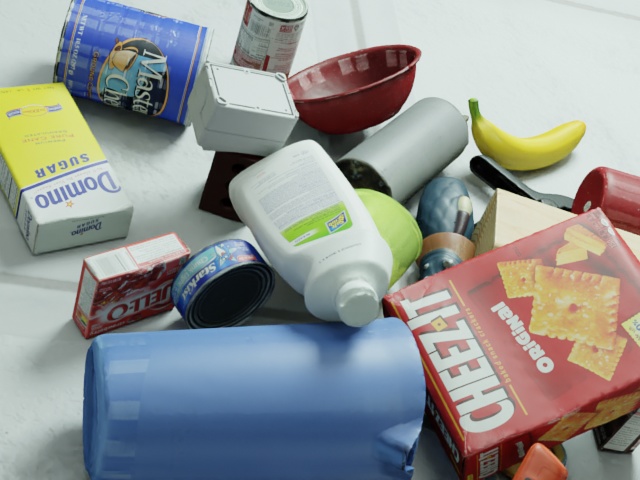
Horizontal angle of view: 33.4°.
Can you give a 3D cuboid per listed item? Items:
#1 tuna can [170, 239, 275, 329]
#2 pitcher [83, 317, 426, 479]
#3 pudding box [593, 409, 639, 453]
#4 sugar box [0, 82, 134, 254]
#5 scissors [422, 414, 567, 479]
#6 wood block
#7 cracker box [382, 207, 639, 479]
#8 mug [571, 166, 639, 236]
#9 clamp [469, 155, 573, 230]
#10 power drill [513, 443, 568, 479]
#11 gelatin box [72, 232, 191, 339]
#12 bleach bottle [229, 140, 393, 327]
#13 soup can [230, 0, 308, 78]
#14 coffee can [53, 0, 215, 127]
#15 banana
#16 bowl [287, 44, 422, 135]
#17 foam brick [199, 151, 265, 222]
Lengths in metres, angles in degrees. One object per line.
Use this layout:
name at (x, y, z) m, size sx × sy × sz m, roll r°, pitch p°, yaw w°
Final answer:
tuna can at (-0.082, 0.040, 0.899) m, size 0.085 × 0.086 × 0.034 m, roll -14°, pitch 51°, yaw -33°
pitcher at (-0.054, 0.121, 0.809) m, size 0.242 × 0.149 × 0.145 m, roll 2°, pitch 68°, yaw -16°
pudding box at (0.274, 0.121, 0.960) m, size 0.039 × 0.090 × 0.113 m, roll 8°, pitch 45°, yaw -17°
sugar box at (-0.247, -0.070, 0.975) m, size 0.093 × 0.048 × 0.176 m, roll -13°, pitch 51°, yaw -33°
scissors at (0.129, 0.161, 0.915) m, size 0.202 × 0.016 × 0.096 m, roll 37°, pitch 43°, yaw 17°
wood block at (0.249, 0.039, 1.034) m, size 0.206 × 0.091 × 0.090 m, roll 18°, pitch 42°, yaw -4°
cracker box at (0.180, 0.083, 0.890) m, size 0.213 × 0.072 × 0.164 m, roll -22°, pitch 56°, yaw -7°
mug at (0.308, -0.034, 1.093) m, size 0.081 × 0.093 × 0.117 m, roll 16°, pitch 41°, yaw -9°
clamp at (0.230, -0.032, 1.136) m, size 0.171 × 0.039 × 0.120 m, roll 13°, pitch 52°, yaw -17°
power drill at (0.226, 0.228, 0.789) m, size 0.188 × 0.057 × 0.184 m, roll 27°, pitch 74°, yaw 25°
gelatin box at (-0.155, 0.037, 0.881) m, size 0.089 × 0.073 × 0.030 m, roll -18°, pitch 56°, yaw -36°
bleach bottle at (-0.006, 0.001, 0.874) m, size 0.102 × 0.068 × 0.251 m, roll -30°, pitch 29°, yaw 2°
soup can at (-0.057, -0.219, 1.163) m, size 0.068 × 0.102 × 0.068 m, roll 11°, pitch 44°, yaw -11°
coffee can at (-0.186, -0.181, 1.070) m, size 0.140 × 0.103 × 0.102 m, roll 14°, pitch 43°, yaw -8°
banana at (0.233, -0.111, 1.198) m, size 0.197 × 0.070 × 0.037 m, roll 4°, pitch 18°, yaw -41°
bowl at (0.036, -0.155, 1.139) m, size 0.162 × 0.055 × 0.162 m, roll -16°, pitch 23°, yaw 7°
foam brick at (-0.078, -0.065, 1.015) m, size 0.053 × 0.078 × 0.051 m, roll 18°, pitch 41°, yaw -5°
